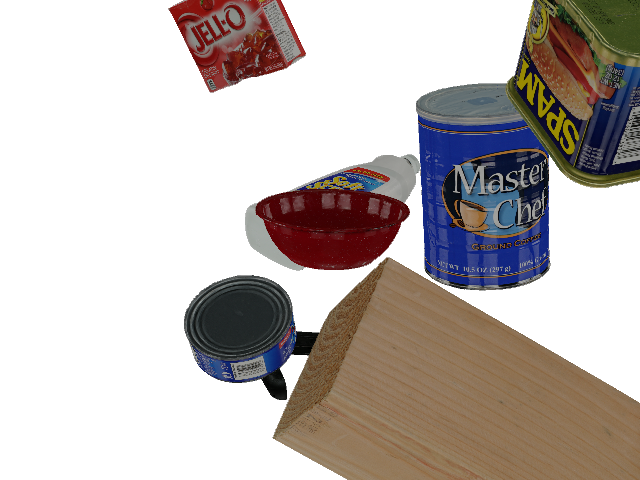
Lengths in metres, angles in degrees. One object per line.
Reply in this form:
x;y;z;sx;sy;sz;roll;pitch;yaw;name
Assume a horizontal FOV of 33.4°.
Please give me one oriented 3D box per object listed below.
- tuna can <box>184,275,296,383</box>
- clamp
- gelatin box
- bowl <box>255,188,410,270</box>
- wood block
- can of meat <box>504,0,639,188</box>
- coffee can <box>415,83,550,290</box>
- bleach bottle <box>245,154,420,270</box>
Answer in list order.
-0.062;0.070;0.839;0.086;0.086;0.034;-5;-45;5;tuna can
-0.070;0.125;1.245;0.210;0.036;0.164;13;21;29;clamp
-0.064;-0.157;0.804;0.089;0.073;0.030;-9;24;42;gelatin box
0.012;-0.009;1.116;0.162;0.055;0.162;0;17;0;bowl
0.092;0.109;0.588;0.206;0.090;0.090;30;-33;-7;wood block
0.149;-0.094;0.576;0.057;0.084;0.102;-11;48;-15;can of meat
0.130;-0.045;0.848;0.103;0.140;0.103;-4;21;2;coffee can
0.029;-0.052;1.341;0.103;0.068;0.250;27;43;35;bleach bottle
